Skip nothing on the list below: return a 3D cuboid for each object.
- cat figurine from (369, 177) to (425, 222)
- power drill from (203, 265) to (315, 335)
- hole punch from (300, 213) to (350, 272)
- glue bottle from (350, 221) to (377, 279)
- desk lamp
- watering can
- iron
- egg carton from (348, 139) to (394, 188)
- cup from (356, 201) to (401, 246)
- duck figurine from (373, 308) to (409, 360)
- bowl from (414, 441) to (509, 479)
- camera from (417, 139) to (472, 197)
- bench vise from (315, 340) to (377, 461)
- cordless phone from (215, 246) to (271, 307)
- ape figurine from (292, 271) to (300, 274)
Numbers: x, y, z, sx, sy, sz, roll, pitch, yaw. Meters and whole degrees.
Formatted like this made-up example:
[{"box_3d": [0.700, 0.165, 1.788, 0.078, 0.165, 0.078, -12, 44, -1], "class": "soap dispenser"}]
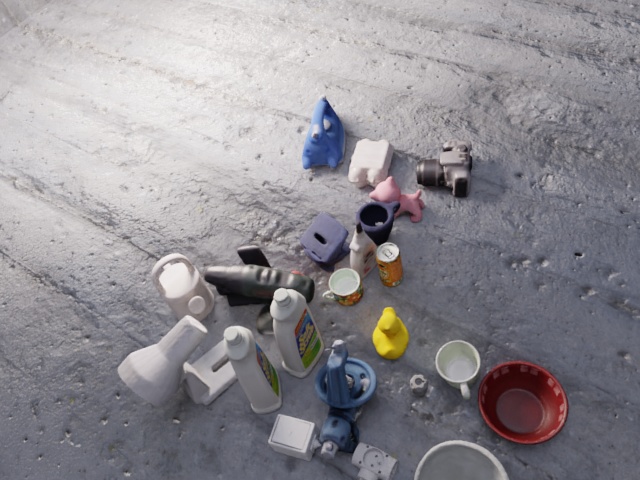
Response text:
[{"box_3d": [0.190, -0.106, 1.407, 0.127, 0.118, 0.067, 3, 55, 15], "class": "cat figurine"}, {"box_3d": [-0.117, 0.127, 1.242, 0.229, 0.209, 0.075, 0, 54, 12], "class": "power drill"}, {"box_3d": [0.013, 0.005, 1.380, 0.101, 0.091, 0.108, -40, 56, -17], "class": "hole punch"}, {"box_3d": [0.096, 0.015, 1.302, 0.037, 0.173, 0.078, 27, 63, 28], "class": "glue bottle"}, {"box_3d": [-0.280, 0.256, 1.177, 0.203, 0.214, 0.117, -40, 56, -17], "class": "desk lamp"}, {"box_3d": [-0.313, 0.105, 1.310, 0.172, 0.194, 0.101, 20, 60, 25], "class": "watering can"}, {"box_3d": [0.006, -0.320, 1.592, 0.118, 0.142, 0.258, -2, 53, 11], "class": "iron"}, {"box_3d": [0.136, -0.206, 1.524, 0.107, 0.069, 0.150, 5, 55, 16], "class": "egg carton"}, {"box_3d": [0.147, -0.039, 1.381, 0.118, 0.095, 0.091, -33, 54, -13], "class": "cup"}, {"box_3d": [0.148, 0.194, 1.213, 0.077, 0.086, 0.104, -2, 53, 11], "class": "duck figurine"}, {"box_3d": [0.249, 0.448, 1.008, 0.167, 0.075, 0.167, -6, 53, 8], "class": "bowl"}, {"box_3d": [0.315, -0.191, 1.454, 0.136, 0.101, 0.143, 1, 54, 13], "class": "camera"}, {"box_3d": [0.049, 0.295, 1.074, 0.121, 0.220, 0.207, -8, 52, 6], "class": "bench vise"}, {"box_3d": [-0.179, 0.068, 1.314, 0.147, 0.185, 0.094, -10, 52, 5], "class": "cordless phone"}, {"box_3d": [-0.055, 0.104, 1.320, 0.077, 0.092, 0.076, 32, 66, 30], "class": "ape figurine"}]
